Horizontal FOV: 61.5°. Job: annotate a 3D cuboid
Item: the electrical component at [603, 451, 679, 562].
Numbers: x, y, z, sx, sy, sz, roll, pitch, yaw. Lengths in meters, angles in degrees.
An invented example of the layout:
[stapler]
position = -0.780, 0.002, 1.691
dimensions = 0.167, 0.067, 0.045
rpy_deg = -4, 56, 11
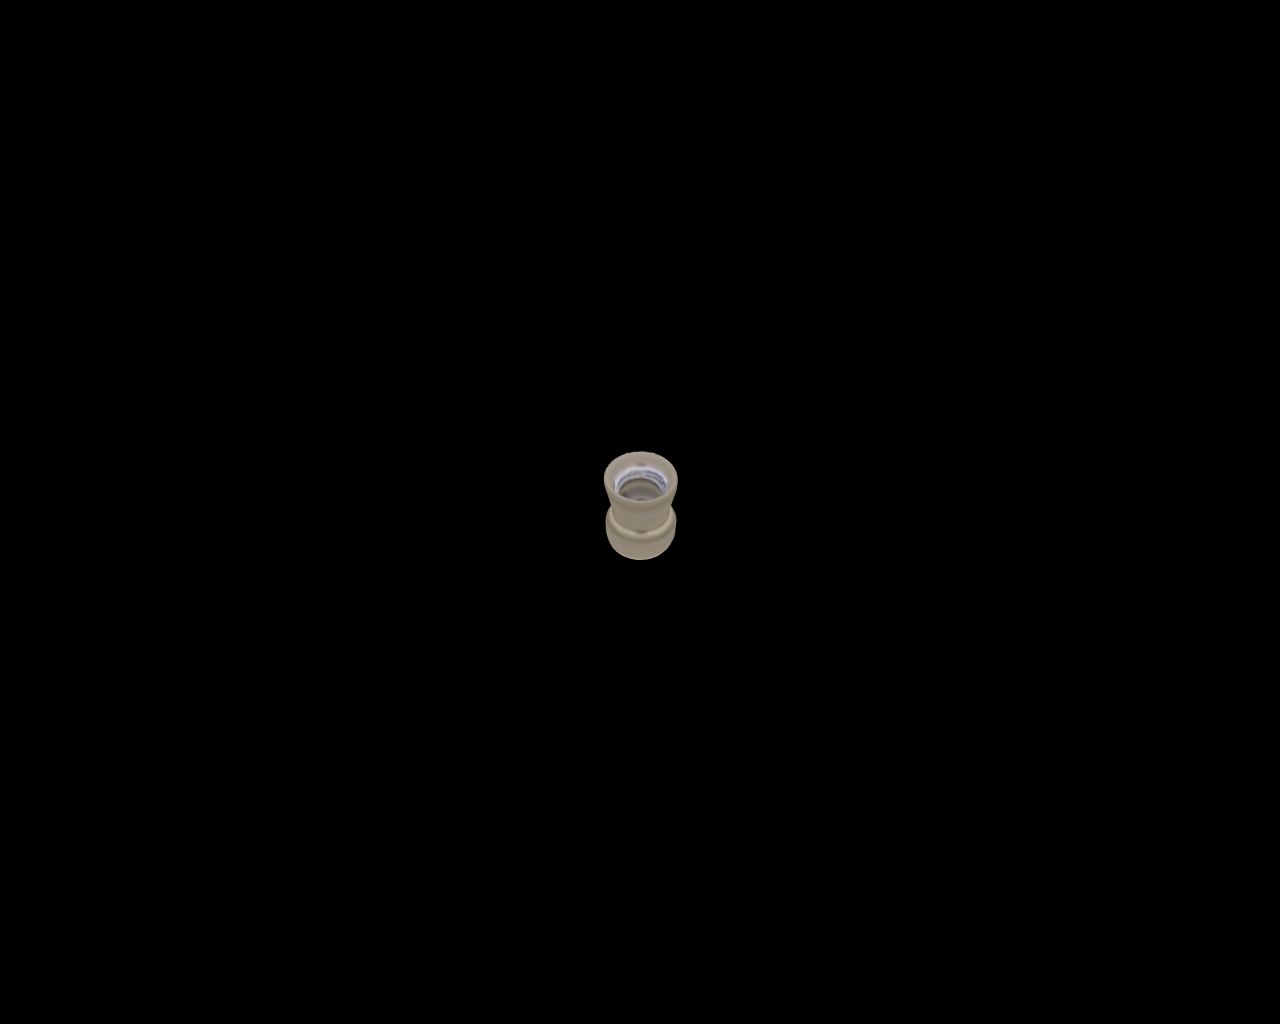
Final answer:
[electrical component]
position = 0.001, -0.003, 0.650
dimensions = 0.045, 0.045, 0.055
rpy_deg = 0, -44, 0
